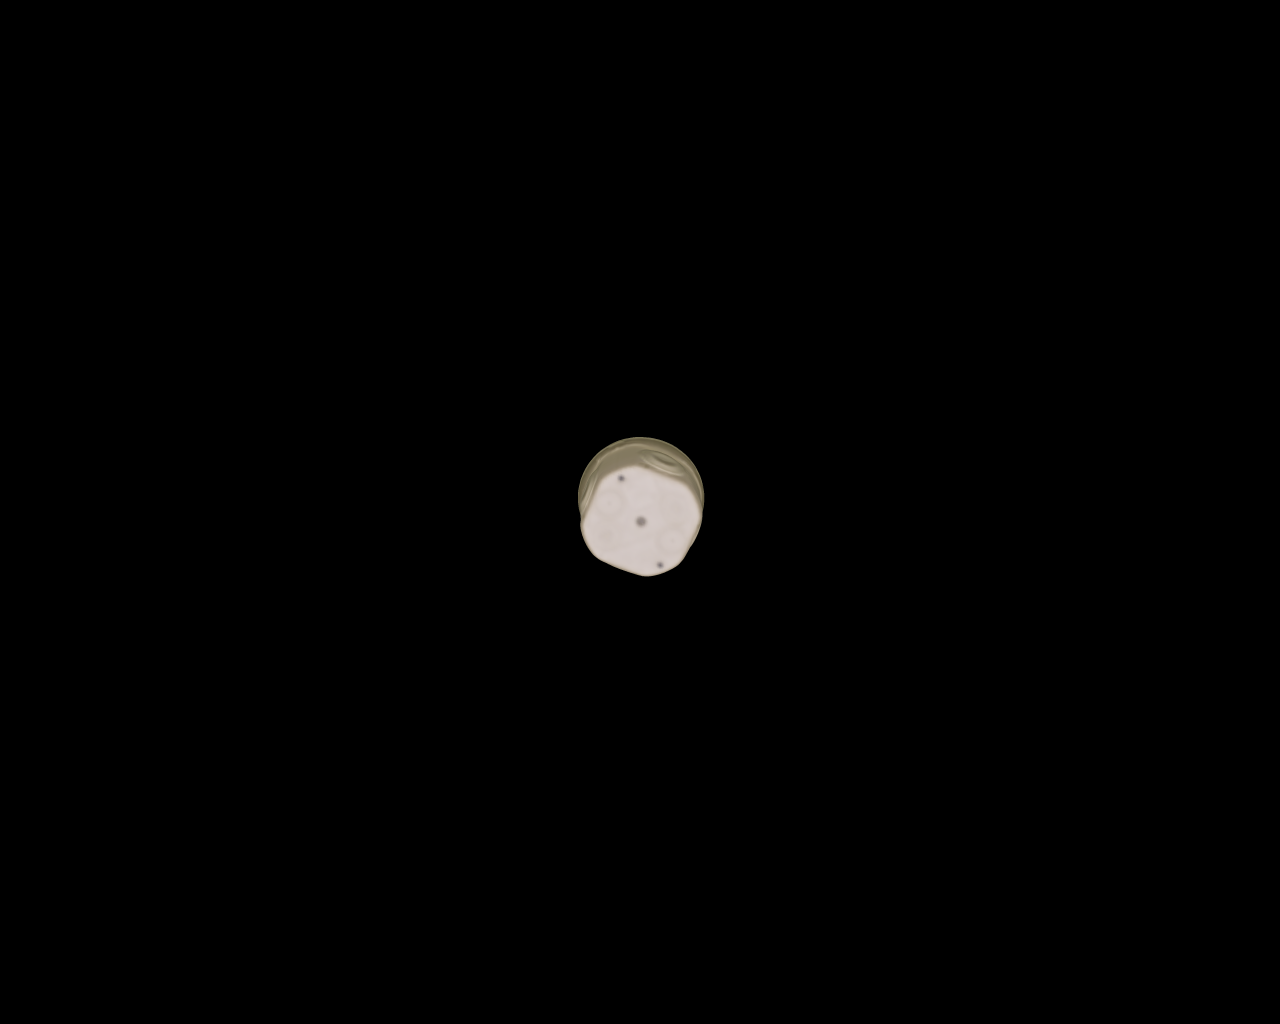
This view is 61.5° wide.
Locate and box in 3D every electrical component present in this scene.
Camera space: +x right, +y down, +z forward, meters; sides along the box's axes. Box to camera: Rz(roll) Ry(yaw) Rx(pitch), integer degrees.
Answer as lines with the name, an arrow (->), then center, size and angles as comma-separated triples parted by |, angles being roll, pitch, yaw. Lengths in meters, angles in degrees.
electrical component -> 0.001, -0.003, 0.650 | 0.080, 0.080, 0.051 | 0, 19, 0
